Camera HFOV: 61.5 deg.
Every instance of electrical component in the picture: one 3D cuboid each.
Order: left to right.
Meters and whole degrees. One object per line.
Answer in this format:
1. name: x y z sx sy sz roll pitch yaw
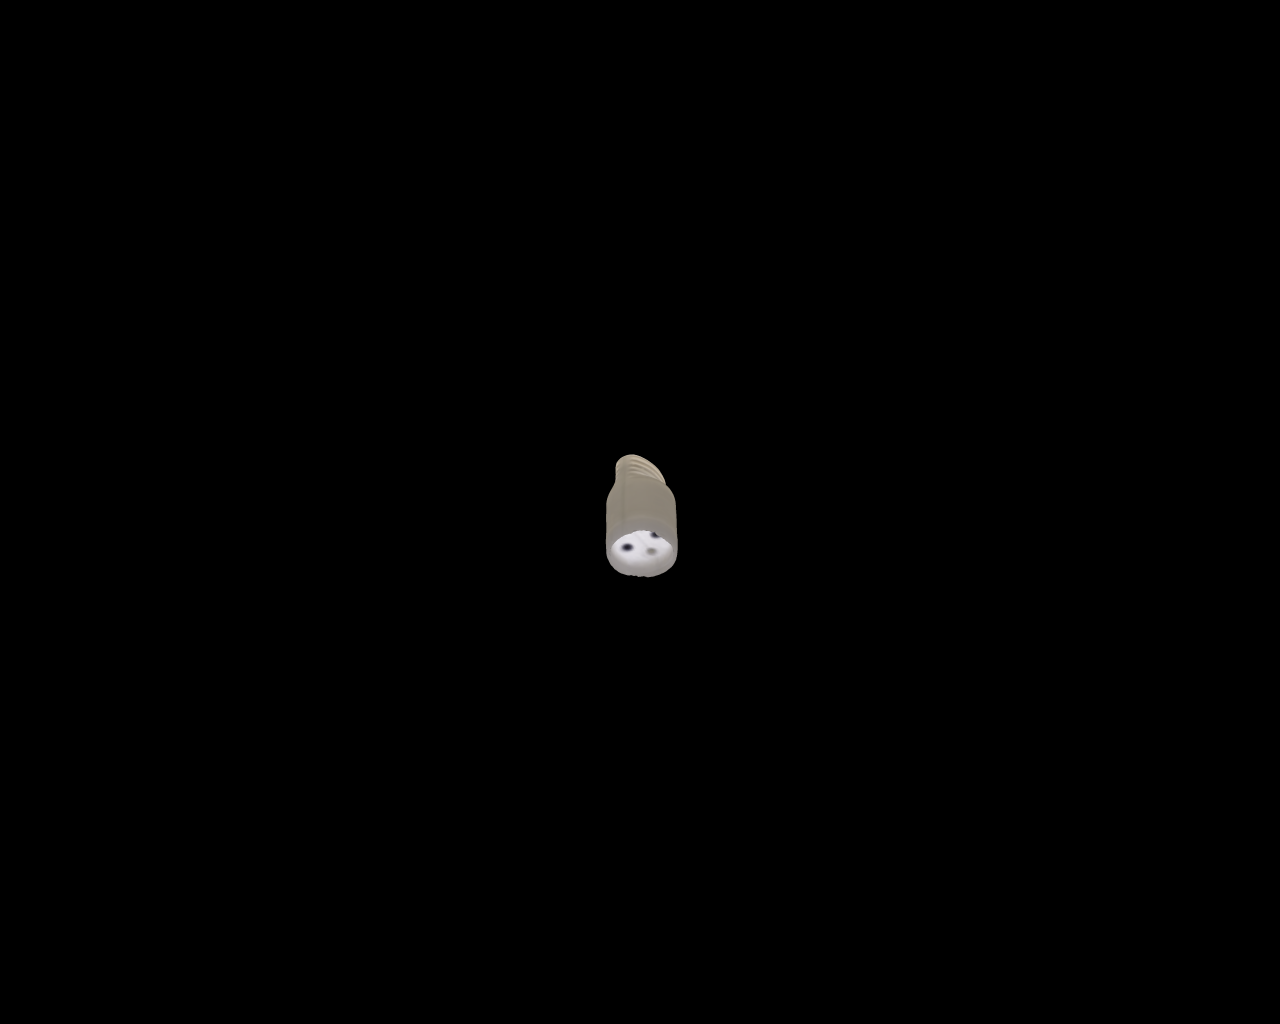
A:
1. electrical component: 0.001 -0.003 0.650 0.043 0.081 0.043 0 -44 0
